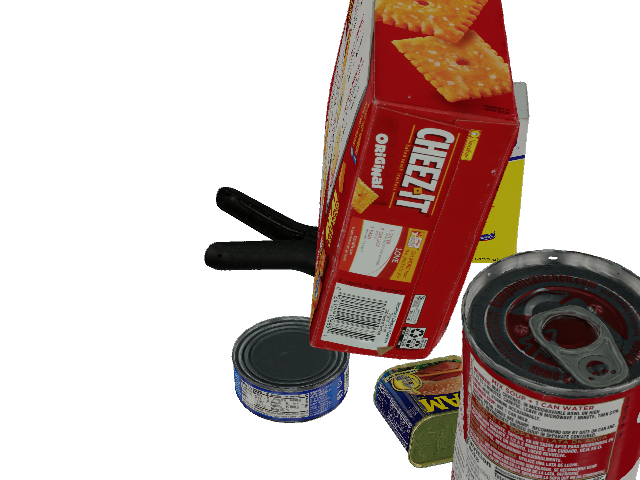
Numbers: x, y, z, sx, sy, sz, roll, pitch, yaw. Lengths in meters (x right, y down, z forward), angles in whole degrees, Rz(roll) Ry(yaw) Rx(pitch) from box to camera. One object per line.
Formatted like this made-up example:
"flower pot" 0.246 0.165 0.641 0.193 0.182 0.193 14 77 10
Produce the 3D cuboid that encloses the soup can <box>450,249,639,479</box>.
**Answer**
"soup can" 0.081 0.064 0.379 0.068 0.102 0.068 -1 39 1

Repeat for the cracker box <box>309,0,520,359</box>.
"cracker box" 0.045 -0.070 0.563 0.072 0.213 0.164 9 -46 -4

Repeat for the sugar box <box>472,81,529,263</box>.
"sugar box" 0.116 -0.049 0.858 0.093 0.048 0.176 0 -36 7

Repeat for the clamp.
"clamp" -0.014 0.012 1.030 0.210 0.036 0.164 18 23 -1

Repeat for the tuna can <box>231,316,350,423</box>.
"tuna can" -0.021 0.094 0.779 0.086 0.034 0.086 -1 32 0

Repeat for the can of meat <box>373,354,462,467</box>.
"can of meat" 0.109 0.153 0.975 0.102 0.057 0.084 -7 31 -22
